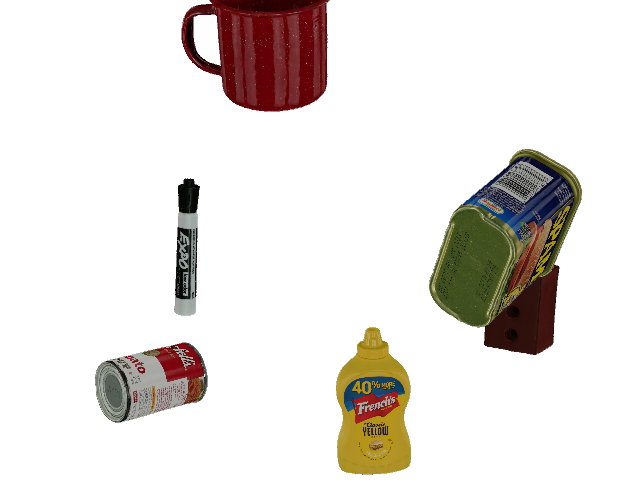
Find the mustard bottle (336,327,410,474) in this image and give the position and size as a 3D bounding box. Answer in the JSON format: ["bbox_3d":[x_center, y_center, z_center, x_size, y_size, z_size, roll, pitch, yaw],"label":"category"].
[{"bbox_3d":[0.069,0.206,1.386,0.096,0.192,0.058,-2,14,-2],"label":"mustard bottle"}]

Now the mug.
[{"bbox_3d":[-0.048,-0.150,0.808,0.117,0.081,0.093,2,33,5],"label":"mug"}]

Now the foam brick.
[{"bbox_3d":[0.187,0.061,0.992,0.053,0.078,0.051,8,14,29],"label":"foam brick"}]

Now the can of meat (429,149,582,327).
[{"bbox_3d":[0.125,0.001,0.733,0.057,0.102,0.083,35,48,23],"label":"can of meat"}]

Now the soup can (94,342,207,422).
[{"bbox_3d":[-0.183,0.153,1.150,0.102,0.068,0.069,-10,6,-41],"label":"soup can"}]

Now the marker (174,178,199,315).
[{"bbox_3d":[-0.117,0.006,0.934,0.020,0.121,0.020,3,15,-1],"label":"marker"}]
